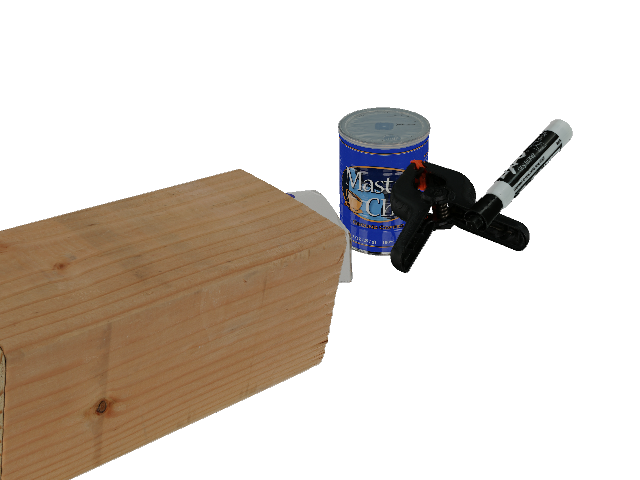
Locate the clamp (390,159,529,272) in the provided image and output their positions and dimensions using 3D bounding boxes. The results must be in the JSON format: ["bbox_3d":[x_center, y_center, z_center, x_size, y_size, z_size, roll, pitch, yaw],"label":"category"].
[{"bbox_3d":[0.118,-0.027,0.967,0.120,0.039,0.171,-1,33,0],"label":"clamp"}]

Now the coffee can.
[{"bbox_3d":[0.072,-0.068,1.222,0.103,0.140,0.103,-1,30,0],"label":"coffee can"}]

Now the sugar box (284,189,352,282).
[{"bbox_3d":[-0.074,0.005,0.759,0.176,0.048,0.093,-10,25,-12],"label":"sugar box"}]

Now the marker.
[{"bbox_3d":[0.140,-0.046,0.755,0.020,0.020,0.121,0,37,51],"label":"marker"}]

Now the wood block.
[{"bbox_3d":[-0.093,0.039,0.538,0.090,0.091,0.205,31,34,34],"label":"wood block"}]
